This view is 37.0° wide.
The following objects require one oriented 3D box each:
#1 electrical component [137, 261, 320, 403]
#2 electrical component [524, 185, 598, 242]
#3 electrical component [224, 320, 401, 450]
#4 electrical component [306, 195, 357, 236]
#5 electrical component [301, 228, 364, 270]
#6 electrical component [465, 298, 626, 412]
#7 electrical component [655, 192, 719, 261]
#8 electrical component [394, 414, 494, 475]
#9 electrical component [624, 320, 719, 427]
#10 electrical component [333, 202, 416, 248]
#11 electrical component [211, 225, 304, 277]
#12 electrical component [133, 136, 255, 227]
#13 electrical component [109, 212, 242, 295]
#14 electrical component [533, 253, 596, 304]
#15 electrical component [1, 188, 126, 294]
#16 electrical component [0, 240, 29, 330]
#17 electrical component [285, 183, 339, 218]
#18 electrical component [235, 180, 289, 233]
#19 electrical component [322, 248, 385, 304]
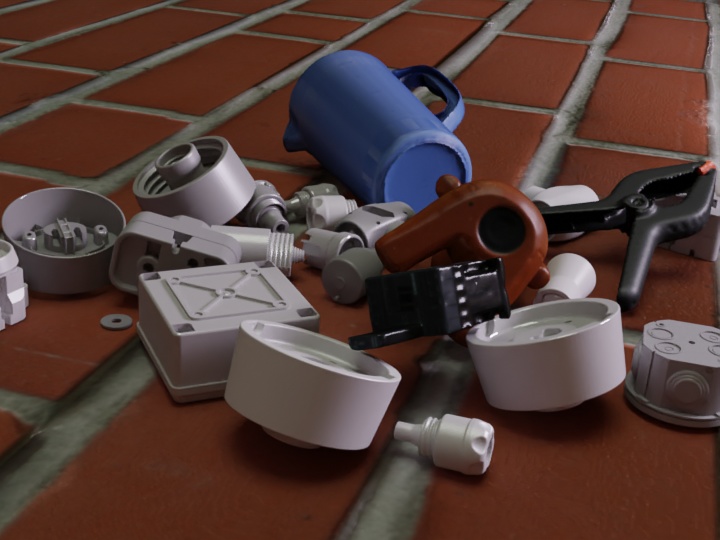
[{"bbox_3d":[-0.097,0.041,0.781,0.109,0.056,0.109,-6,25,-23],"label":"electrical component"},{"bbox_3d":[0.189,-0.062,1.088,0.079,0.043,0.077,23,29,38],"label":"electrical component"},{"bbox_3d":[-0.034,0.079,0.687,0.108,0.060,0.108,19,6,-2],"label":"electrical component"},{"bbox_3d":[-0.018,-0.050,1.023,0.062,0.043,0.043,-2,24,-16],"label":"electrical component"},{"bbox_3d":[-0.026,-0.016,0.950,0.046,0.040,0.040,15,25,37],"label":"electrical component"},{"bbox_3d":[0.133,0.064,0.750,0.108,0.060,0.108,-13,9,2],"label":"electrical component"},{"bbox_3d":[0.322,-0.052,1.072,0.089,0.055,0.050,19,27,30],"label":"electrical component"},{"bbox_3d":[0.052,0.108,0.680,0.061,0.035,0.035,10,24,19],"label":"electrical component"},{"bbox_3d":[0.233,0.074,0.768,0.080,0.051,0.080,4,23,-2],"label":"electrical component"},{"bbox_3d":[0.029,-0.029,0.982,0.079,0.043,0.077,21,28,34],"label":"electrical component"},{"bbox_3d":[-0.089,-0.015,0.929,0.081,0.043,0.043,4,23,-2],"label":"electrical component"},{"bbox_3d":[-0.159,-0.082,0.999,0.108,0.060,0.108,-18,32,12],"label":"electrical component"},{"bbox_3d":[-0.148,-0.008,0.873,0.095,0.053,0.059,16,23,-3],"label":"electrical component"},{"bbox_3d":[0.169,0.019,0.900,0.044,0.044,0.065,13,30,19],"label":"electrical component"},{"bbox_3d":[-0.245,-0.023,0.895,0.099,0.064,0.099,4,23,-2],"label":"electrical component"},{"bbox_3d":[-0.289,0.011,0.818,0.058,0.057,0.078,16,26,25],"label":"electrical component"},{"bbox_3d":[-0.052,-0.066,1.067,0.061,0.035,0.035,-11,27,-28],"label":"electrical component"},{"bbox_3d":[-0.089,-0.053,1.021,0.048,0.048,0.062,-10,34,-29],"label":"electrical component"},{"bbox_3d":[0.000,0.000,0.914,0.040,0.040,0.078,16,26,25],"label":"electrical component"}]
